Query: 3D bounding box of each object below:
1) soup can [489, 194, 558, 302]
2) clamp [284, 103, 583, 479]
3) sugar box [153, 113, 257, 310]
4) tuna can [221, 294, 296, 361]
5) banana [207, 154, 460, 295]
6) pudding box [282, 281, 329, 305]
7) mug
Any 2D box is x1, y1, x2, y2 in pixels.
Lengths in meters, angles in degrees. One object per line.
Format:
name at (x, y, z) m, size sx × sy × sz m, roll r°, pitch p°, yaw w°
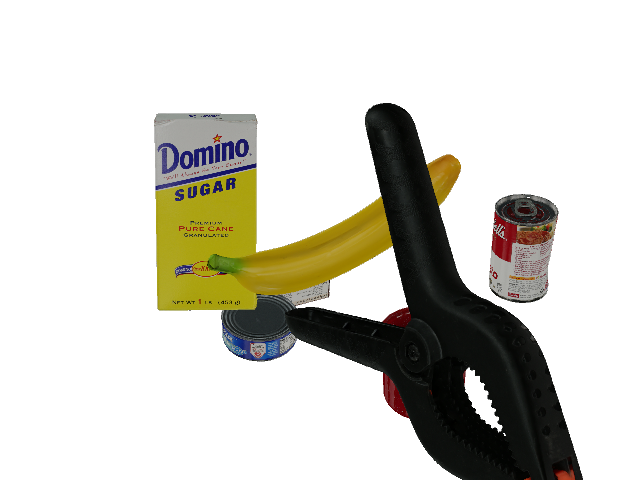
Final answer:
soup can at (0.223, 0.009, 1.178) m, size 0.068 × 0.102 × 0.068 m, roll 0°, pitch 30°, yaw 0°
clamp at (0.059, 0.042, 0.536) m, size 0.036 × 0.165 × 0.210 m, roll -12°, pitch 42°, yaw -34°
sugar box at (-0.103, -0.026, 0.970) m, size 0.093 × 0.176 × 0.048 m, roll -1°, pitch 15°, yaw -5°
tuna can at (-0.068, 0.096, 1.194) m, size 0.086 × 0.034 × 0.086 m, roll 1°, pitch 36°, yaw -1°
banana at (0.018, -0.003, 0.794) m, size 0.198 × 0.037 × 0.069 m, roll -25°, pitch -23°, yaw 5°
pudding box at (-0.057, 0.055, 1.411) m, size 0.113 × 0.039 × 0.090 m, roll -15°, pitch 27°, yaw -30°
mug at (0.111, 0.119, 1.068) m, size 0.093 × 0.081 × 0.117 m, roll 24°, pitch 40°, yaw 33°
